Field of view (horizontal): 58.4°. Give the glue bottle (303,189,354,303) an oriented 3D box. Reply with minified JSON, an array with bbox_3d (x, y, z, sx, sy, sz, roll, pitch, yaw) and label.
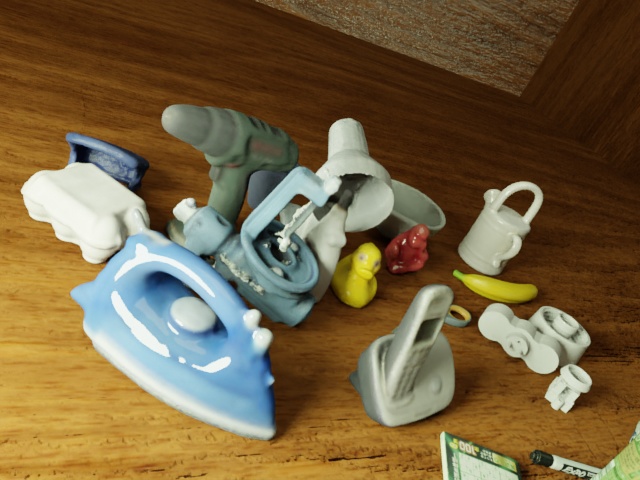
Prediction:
[{"bbox_3d":[0.007,0.003,0.804,0.037,0.173,0.078,5,36,-34],"label":"glue bottle"}]

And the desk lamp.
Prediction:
[{"bbox_3d":[0.019,-0.070,0.891,0.118,0.213,0.203,15,31,-20],"label":"desk lamp"}]

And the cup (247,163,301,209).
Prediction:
[{"bbox_3d":[-0.081,-0.098,0.976,0.091,0.095,0.118,30,29,6],"label":"cup"}]

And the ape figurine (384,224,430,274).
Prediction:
[{"bbox_3d":[0.158,0.011,1.000,0.078,0.092,0.076,25,29,-4],"label":"ape figurine"}]

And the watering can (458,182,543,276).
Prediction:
[{"bbox_3d":[0.362,-0.038,1.142,0.101,0.194,0.172,4,36,-35],"label":"watering can"}]

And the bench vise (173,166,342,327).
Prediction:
[{"bbox_3d":[-0.076,-0.007,0.704,0.208,0.219,0.121,18,30,-16],"label":"bench vise"}]

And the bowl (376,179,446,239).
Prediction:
[{"bbox_3d":[0.153,-0.046,1.106,0.168,0.074,0.167,20,29,-12],"label":"bowl"}]

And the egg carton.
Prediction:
[{"bbox_3d":[-0.294,-0.038,0.729,0.150,0.069,0.107,34,29,12],"label":"egg carton"}]

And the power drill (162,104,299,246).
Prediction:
[{"bbox_3d":[-0.137,-0.084,0.790,0.230,0.208,0.075,-11,46,-48],"label":"power drill"}]

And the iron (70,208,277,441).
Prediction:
[{"bbox_3d":[-0.126,0.084,0.596,0.258,0.141,0.119,34,30,12],"label":"iron"}]

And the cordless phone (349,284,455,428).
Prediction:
[{"bbox_3d":[0.130,0.129,0.688,0.148,0.185,0.094,-4,41,-43],"label":"cordless phone"}]

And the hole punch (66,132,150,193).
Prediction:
[{"bbox_3d":[-0.306,-0.115,0.821,0.109,0.091,0.101,22,29,-9],"label":"hole punch"}]

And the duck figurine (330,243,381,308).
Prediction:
[{"bbox_3d":[0.063,0.042,0.879,0.077,0.086,0.104,22,29,-8],"label":"duck figurine"}]
